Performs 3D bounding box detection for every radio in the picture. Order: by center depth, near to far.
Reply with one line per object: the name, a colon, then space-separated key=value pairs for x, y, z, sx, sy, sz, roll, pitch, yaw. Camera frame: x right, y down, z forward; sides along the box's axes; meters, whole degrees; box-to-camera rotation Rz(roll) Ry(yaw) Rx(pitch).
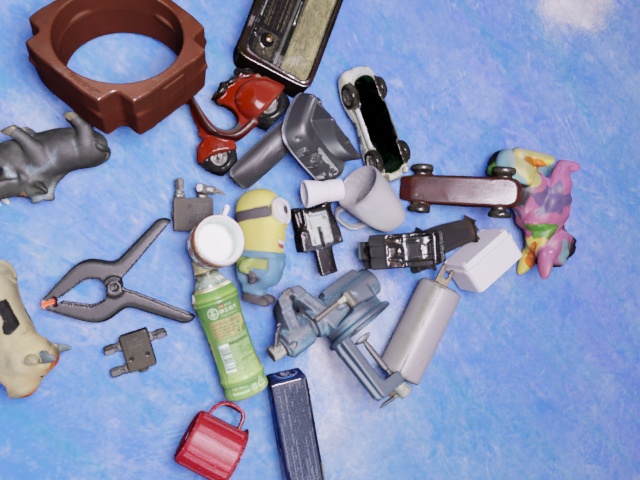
radio: x=-0.045 y=-0.362 z=0.866 sx=0.131 sy=0.073 sz=0.229 roll=21 pitch=82 yaw=-15

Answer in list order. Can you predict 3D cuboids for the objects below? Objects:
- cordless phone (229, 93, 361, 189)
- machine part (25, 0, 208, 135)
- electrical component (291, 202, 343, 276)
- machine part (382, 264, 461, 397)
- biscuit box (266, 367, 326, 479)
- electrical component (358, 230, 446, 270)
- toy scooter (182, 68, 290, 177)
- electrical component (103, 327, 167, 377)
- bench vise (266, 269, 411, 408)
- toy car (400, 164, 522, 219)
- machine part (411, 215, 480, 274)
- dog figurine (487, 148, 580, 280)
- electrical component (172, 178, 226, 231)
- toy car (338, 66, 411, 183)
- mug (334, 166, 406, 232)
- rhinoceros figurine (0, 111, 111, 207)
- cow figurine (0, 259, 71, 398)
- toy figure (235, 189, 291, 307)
cordless phone: x=-0.041 y=-0.126 z=0.854 sx=0.184 sy=0.089 sz=0.146 roll=-39 pitch=141 yaw=6
machine part: x=-0.276 y=-0.258 z=0.753 sx=0.201 sy=0.087 sz=0.201 roll=39 pitch=64 yaw=6
electrical component: x=-0.002 y=-0.003 z=0.884 sx=0.075 sy=0.048 sz=0.119 roll=-18 pitch=94 yaw=-16
machine part: x=0.170 y=0.154 z=0.914 sx=0.079 sy=0.079 sz=0.243 roll=29 pitch=82 yaw=-14
biscuit box: x=-0.039 y=0.311 z=0.860 sx=0.063 sy=0.059 sz=0.202 roll=-10 pitch=92 yaw=-16
electrical component: x=0.132 y=0.016 z=0.878 sx=0.134 sy=0.115 sz=0.058 roll=-4 pitch=88 yaw=19
toy scooter: x=-0.144 y=-0.202 z=0.835 sx=0.135 sy=0.075 sz=0.184 roll=45 pitch=82 yaw=-10
electrical component: x=-0.275 y=0.168 z=0.813 sx=0.094 sy=0.021 sz=0.063 roll=-18 pitch=94 yaw=-17
bench vise: x=0.042 y=0.160 z=0.841 sx=0.223 sy=0.128 sz=0.241 roll=-30 pitch=74 yaw=-36
toy car: x=0.241 y=-0.085 z=0.927 sx=0.202 sy=0.053 sz=0.089 roll=3 pitch=93 yaw=17
machine part: x=0.214 y=0.003 z=0.950 sx=0.139 sy=0.039 sz=0.084 roll=-24 pitch=87 yaw=-5
dog figurine: x=0.381 y=-0.043 z=0.969 sx=0.191 sy=0.108 sz=0.219 roll=10 pitch=89 yaw=-16
electrical component: x=-0.189 y=-0.043 z=0.831 sx=0.078 sy=0.045 sz=0.102 roll=5 pitch=87 yaw=-18
toy car: x=0.092 y=-0.195 z=0.914 sx=0.073 sy=0.056 sz=0.201 roll=-24 pitch=97 yaw=-22
mug: x=0.085 y=-0.053 z=0.895 sx=0.109 sy=0.081 sz=0.107 roll=-43 pitch=124 yaw=17
rhinoceros figurine: x=-0.398 y=-0.111 z=0.763 sx=0.190 sy=0.073 sz=0.112 roll=-28 pitch=107 yaw=-17
cow figurine: x=-0.429 y=0.121 z=0.733 sx=0.127 sy=0.085 sz=0.194 roll=-17 pitch=93 yaw=-2
toy figure: x=-0.095 y=0.009 z=0.841 sx=0.089 sy=0.082 sz=0.180 roll=9 pitch=89 yaw=-14
